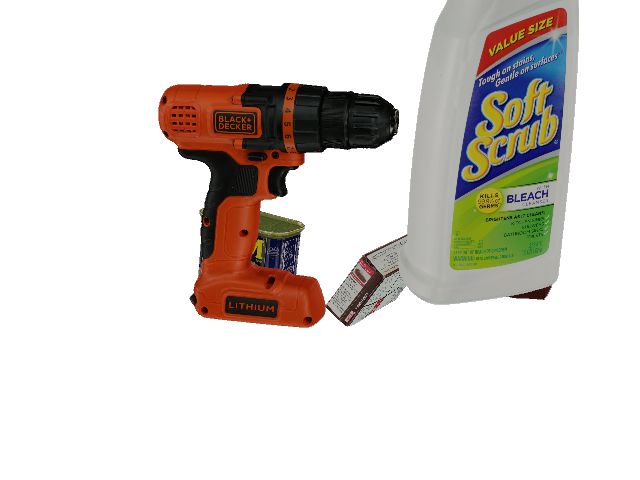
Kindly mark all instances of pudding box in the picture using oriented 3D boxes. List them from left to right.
[{"bbox_3d":[0.068,0.042,1.205,0.039,0.090,0.113,44,36,15],"label":"pudding box"}]

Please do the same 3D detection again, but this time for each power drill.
[{"bbox_3d":[-0.032,-0.029,0.828,0.184,0.188,0.057,5,17,13],"label":"power drill"}]

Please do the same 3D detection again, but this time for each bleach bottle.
[{"bbox_3d":[0.099,-0.088,0.624,0.102,0.251,0.068,-8,28,-11],"label":"bleach bottle"}]

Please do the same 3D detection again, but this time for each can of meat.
[{"bbox_3d":[-0.070,0.018,1.027,0.102,0.084,0.057,15,18,29],"label":"can of meat"}]

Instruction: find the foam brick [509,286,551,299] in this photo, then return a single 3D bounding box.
[{"bbox_3d":[0.168,0.006,0.898,0.053,0.078,0.051,4,15,18],"label":"foam brick"}]
